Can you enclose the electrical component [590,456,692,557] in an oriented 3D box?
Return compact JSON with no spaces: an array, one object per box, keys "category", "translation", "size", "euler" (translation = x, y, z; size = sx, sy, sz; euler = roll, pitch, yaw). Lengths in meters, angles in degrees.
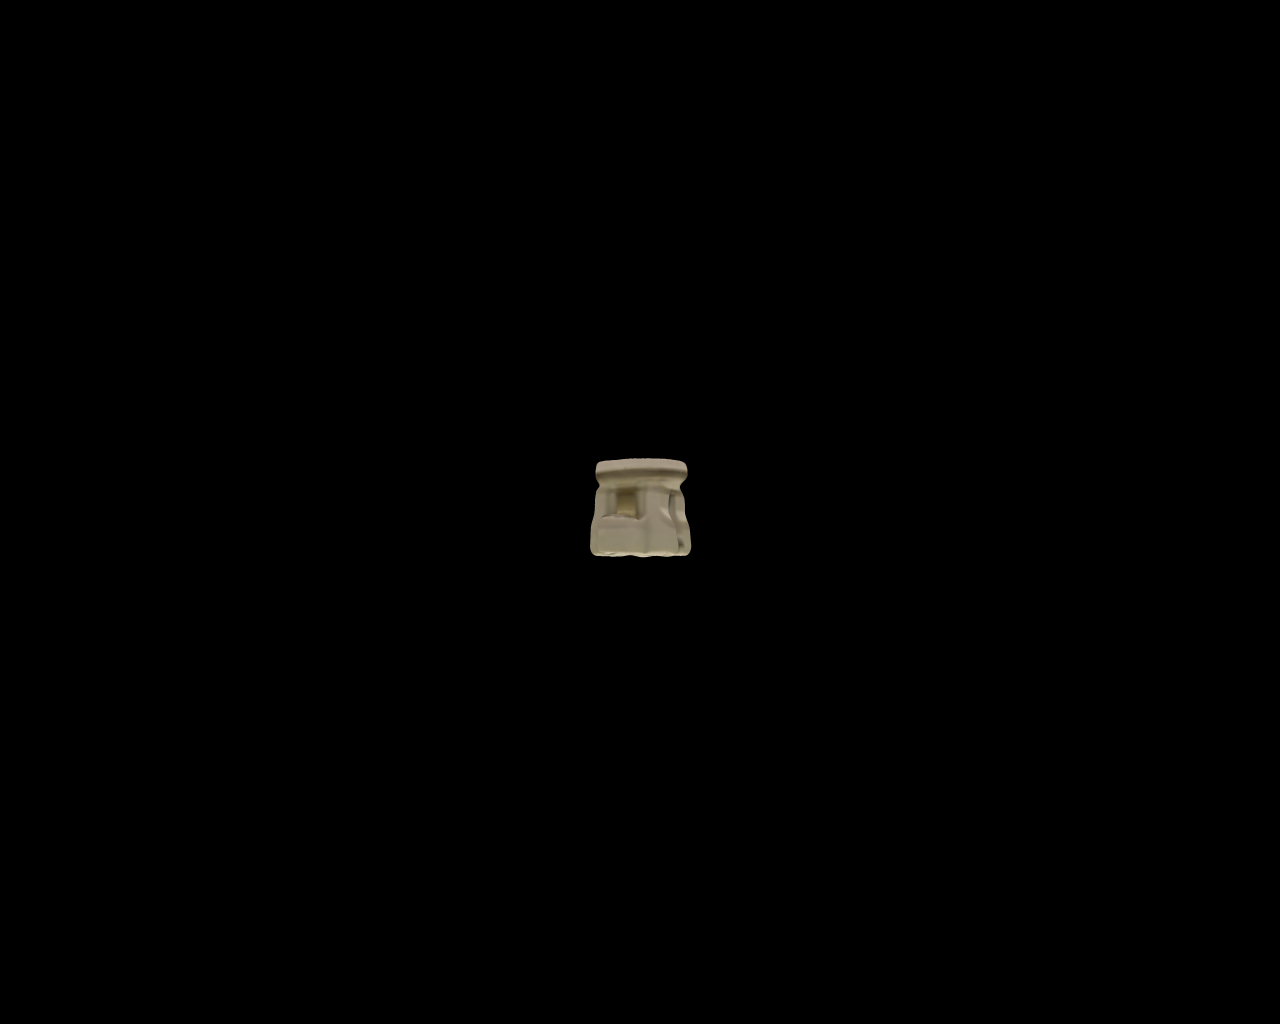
[{"category":"electrical component","translation":[0.001,-0.003,0.650],"size":[0.058,0.057,0.078],"euler":[-2,-5,24]}]
